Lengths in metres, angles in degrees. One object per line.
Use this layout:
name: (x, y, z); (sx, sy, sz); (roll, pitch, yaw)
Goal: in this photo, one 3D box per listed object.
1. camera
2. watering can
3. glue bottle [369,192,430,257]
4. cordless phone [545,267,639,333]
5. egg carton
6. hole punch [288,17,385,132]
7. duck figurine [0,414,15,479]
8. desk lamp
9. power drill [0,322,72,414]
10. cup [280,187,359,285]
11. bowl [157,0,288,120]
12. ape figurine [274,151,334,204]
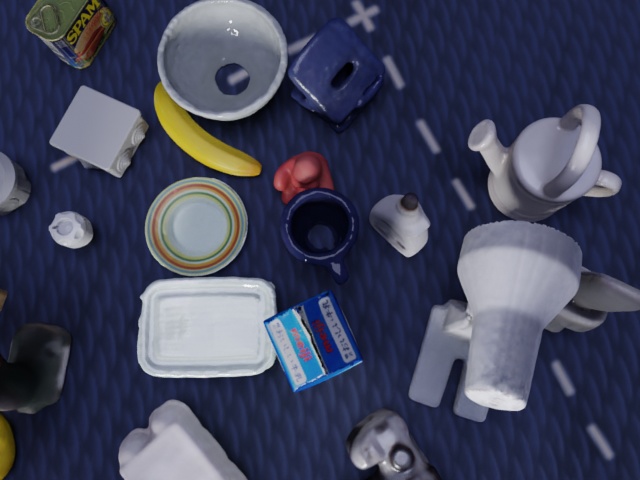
camera: (0.066, 0.285, 0.642); (0.137, 0.101, 0.143); (-33, 81, -4)
watering can: (0.258, -0.088, 0.657); (0.173, 0.194, 0.101); (-3, 80, 1)
glue bottle: (0.096, -0.026, 0.660); (0.037, 0.173, 0.078); (-44, 81, -6)
cordless phone: (0.267, 0.041, 0.638); (0.147, 0.185, 0.094); (23, 81, 5)
egg carton: (-0.160, 0.269, 0.665); (0.107, 0.069, 0.150); (-42, 82, -6)
hole punch: (0.025, -0.212, 0.736); (0.101, 0.091, 0.109); (38, 83, 8)
duck figurine: (-0.414, 0.244, 0.667); (0.077, 0.086, 0.104); (-34, 81, -5)
desk lamp: (0.184, 0.097, 0.615); (0.118, 0.213, 0.203); (17, 81, 5)
power drill: (-0.357, 0.134, 0.623); (0.075, 0.208, 0.230); (6, 80, 3)
cup: (0.006, 0.002, 0.696); (0.091, 0.095, 0.118); (-23, 80, -3)
bowl: (-0.121, -0.225, 0.750); (0.167, 0.075, 0.167); (0, 80, 1)
ape figurine: (-0.017, -0.080, 0.713); (0.077, 0.092, 0.076); (32, 82, 7)
